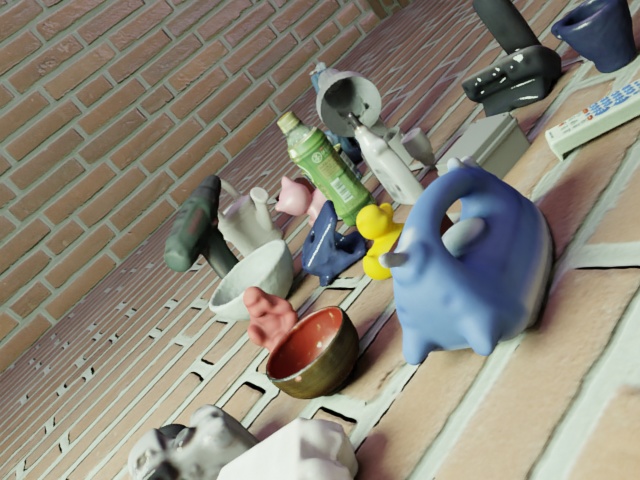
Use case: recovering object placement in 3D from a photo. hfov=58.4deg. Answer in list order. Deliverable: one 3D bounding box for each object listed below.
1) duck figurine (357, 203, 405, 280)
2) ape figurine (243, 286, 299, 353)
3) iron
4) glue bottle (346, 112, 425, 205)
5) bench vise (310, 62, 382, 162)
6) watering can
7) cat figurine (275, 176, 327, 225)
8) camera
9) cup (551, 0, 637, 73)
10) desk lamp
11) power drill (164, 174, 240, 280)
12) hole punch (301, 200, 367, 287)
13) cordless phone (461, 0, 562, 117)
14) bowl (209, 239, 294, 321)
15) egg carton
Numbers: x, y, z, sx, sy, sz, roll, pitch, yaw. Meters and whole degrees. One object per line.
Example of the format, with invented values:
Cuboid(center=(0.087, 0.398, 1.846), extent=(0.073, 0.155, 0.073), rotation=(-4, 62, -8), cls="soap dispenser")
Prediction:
Cuboid(center=(0.081, -0.005, 0.774), extent=(0.077, 0.086, 0.105), rotation=(-18, 28, 50), cls="duck figurine")
Cuboid(center=(-0.077, 0.105, 0.820), extent=(0.077, 0.092, 0.076), rotation=(-33, 20, 23), cls="ape figurine")
Cuboid(center=(0.142, -0.007, 0.563), extent=(0.118, 0.142, 0.259), rotation=(-21, 26, 45), cls="iron")
Cuboid(center=(0.097, -0.130, 0.896), extent=(0.037, 0.173, 0.078), rotation=(-43, 18, -8), cls="glue bottle")
Cuboid(center=(0.046, -0.297, 1.316), extent=(0.121, 0.220, 0.207), rotation=(-30, 21, 30), cls="bench vise")
Cuboid(center=(-0.169, -0.056, 1.222), extent=(0.172, 0.194, 0.101), rotation=(-34, 19, 18), cls="watering can")
Cuboid(center=(-0.024, -0.086, 1.125), extent=(0.128, 0.118, 0.067), rotation=(-40, 18, 1), cls="cat figurine")
Cuboid(center=(-0.153, 0.240, 0.638), extent=(0.143, 0.101, 0.136), rotation=(-44, 18, -11), cls="camera")
Cuboid(center=(0.385, -0.281, 0.801), extent=(0.092, 0.095, 0.117), rotation=(-45, 19, -14), cls="cup")
Cuboid(center=(0.075, -0.250, 1.159), extent=(0.118, 0.214, 0.203), rotation=(-37, 18, 9), cls="desk lamp")
Cuboid(center=(-0.194, 0.005, 1.104), extent=(0.075, 0.209, 0.230), rotation=(-27, 22, 35), cls="power drill")
Cuboid(center=(0.008, 0.003, 0.892), extent=(0.101, 0.091, 0.108), rotation=(-37, 18, 9), cls="hole punch")
Cuboid(center=(0.279, -0.300, 0.913), extent=(0.147, 0.185, 0.094), rotation=(-20, 27, 47), cls="cordless phone")
Cuboid(center=(-0.100, 0.080, 0.956), extent=(0.167, 0.075, 0.167), rotation=(-36, 18, 14), cls="bowl")
Cuboid(center=(-0.034, 0.223, 0.490), extent=(0.150, 0.069, 0.107), rotation=(-37, 18, 11), cls="egg carton")
